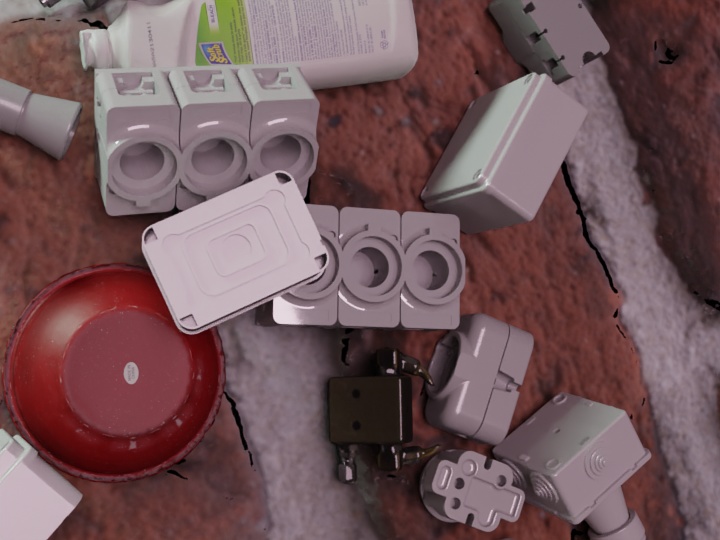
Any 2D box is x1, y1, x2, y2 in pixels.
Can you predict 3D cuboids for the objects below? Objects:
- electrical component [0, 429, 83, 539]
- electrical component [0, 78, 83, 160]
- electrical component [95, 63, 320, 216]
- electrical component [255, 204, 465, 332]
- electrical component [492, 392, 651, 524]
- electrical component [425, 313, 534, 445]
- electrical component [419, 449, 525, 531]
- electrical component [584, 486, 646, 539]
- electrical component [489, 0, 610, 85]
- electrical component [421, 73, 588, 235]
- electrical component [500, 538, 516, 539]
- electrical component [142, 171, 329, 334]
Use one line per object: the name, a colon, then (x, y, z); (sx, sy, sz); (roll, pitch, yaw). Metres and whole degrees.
electrical component: (-0.235, 0.152, 0.702); (0.057, 0.113, 0.078); (45, 72, -14)
electrical component: (-0.237, -0.110, 0.768); (0.065, 0.044, 0.044); (21, 78, -12)
electrical component: (-0.111, -0.093, 0.776); (0.150, 0.061, 0.089); (-6, 131, -20)
electrical component: (0.000, 0.000, 0.831); (0.150, 0.062, 0.089); (3, 83, -20)
electrical component: (0.166, 0.146, 0.859); (0.100, 0.100, 0.048); (-36, 110, -20)
electrical component: (0.092, 0.085, 0.860); (0.059, 0.054, 0.095); (23, 77, -17)
electrical component: (0.081, 0.171, 0.846); (0.078, 0.057, 0.058); (24, 77, -17)
electrical component: (0.207, 0.206, 0.895); (0.045, 0.045, 0.055); (-31, 96, -20)
electrical component: (0.158, -0.205, 0.913); (0.050, 0.056, 0.089); (-38, 98, -19)
electrical component: (0.113, -0.090, 0.857); (0.056, 0.109, 0.108); (34, 74, -17)
electrical component: (0.126, 0.249, 0.861); (0.066, 0.048, 0.055); (-47, 108, -18)
electrical component: (-0.086, -0.011, 0.742); (0.113, 0.057, 0.078); (-25, 89, -10)
